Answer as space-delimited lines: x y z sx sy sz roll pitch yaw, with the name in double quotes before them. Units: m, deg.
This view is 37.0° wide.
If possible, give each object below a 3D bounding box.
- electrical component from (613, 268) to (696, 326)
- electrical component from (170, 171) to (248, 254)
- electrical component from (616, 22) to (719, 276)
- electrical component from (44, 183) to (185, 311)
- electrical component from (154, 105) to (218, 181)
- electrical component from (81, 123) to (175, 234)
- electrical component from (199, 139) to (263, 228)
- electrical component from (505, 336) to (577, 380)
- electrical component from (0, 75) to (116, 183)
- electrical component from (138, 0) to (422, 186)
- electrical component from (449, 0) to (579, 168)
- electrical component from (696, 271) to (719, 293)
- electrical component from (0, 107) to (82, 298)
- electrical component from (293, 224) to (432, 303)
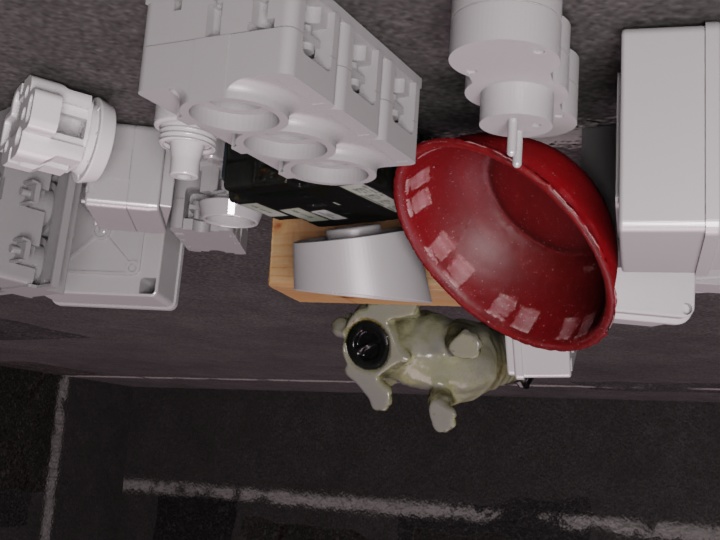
"electrical component" 0.195 -0.018 0.767 0.078 0.113 0.057 5 172 -7
"electrical component" -0.119 -0.050 0.867 0.050 0.055 0.089 4 169 2
"electrical component" 0.166 -0.060 0.571 0.056 0.108 0.109 1 169 15
"electrical component" -0.203 -0.025 0.890 0.109 0.108 0.056 2 166 10
"electrical component" -0.104 -0.086 0.655 0.043 0.062 0.043 4 169 1
"electrical component" -0.165 -0.064 0.794 0.061 0.061 0.096 5 169 -5
"electrical component" -0.093 -0.062 0.795 0.048 0.055 0.066 -3 167 34
"electrical component" 0.163 0.030 0.957 0.056 0.108 0.109 -2 -166 16
"electrical component" -0.193 -0.088 0.693 0.057 0.058 0.078 13 166 -30
"electrical component" -0.038 -0.096 0.582 0.089 0.061 0.150 -2 168 27
"electrical component" 0.079 -0.089 0.541 0.052 0.073 0.138 1 169 17
"electrical component" 0.302 -0.009 0.912 0.096 0.061 0.062 -6 165 42
"electrical component" -0.236 -0.047 0.750 0.079 0.121 0.063 -6 163 43
"electrical component" 0.000 0.000 0.783 0.099 0.064 0.099 -7 -176 1
